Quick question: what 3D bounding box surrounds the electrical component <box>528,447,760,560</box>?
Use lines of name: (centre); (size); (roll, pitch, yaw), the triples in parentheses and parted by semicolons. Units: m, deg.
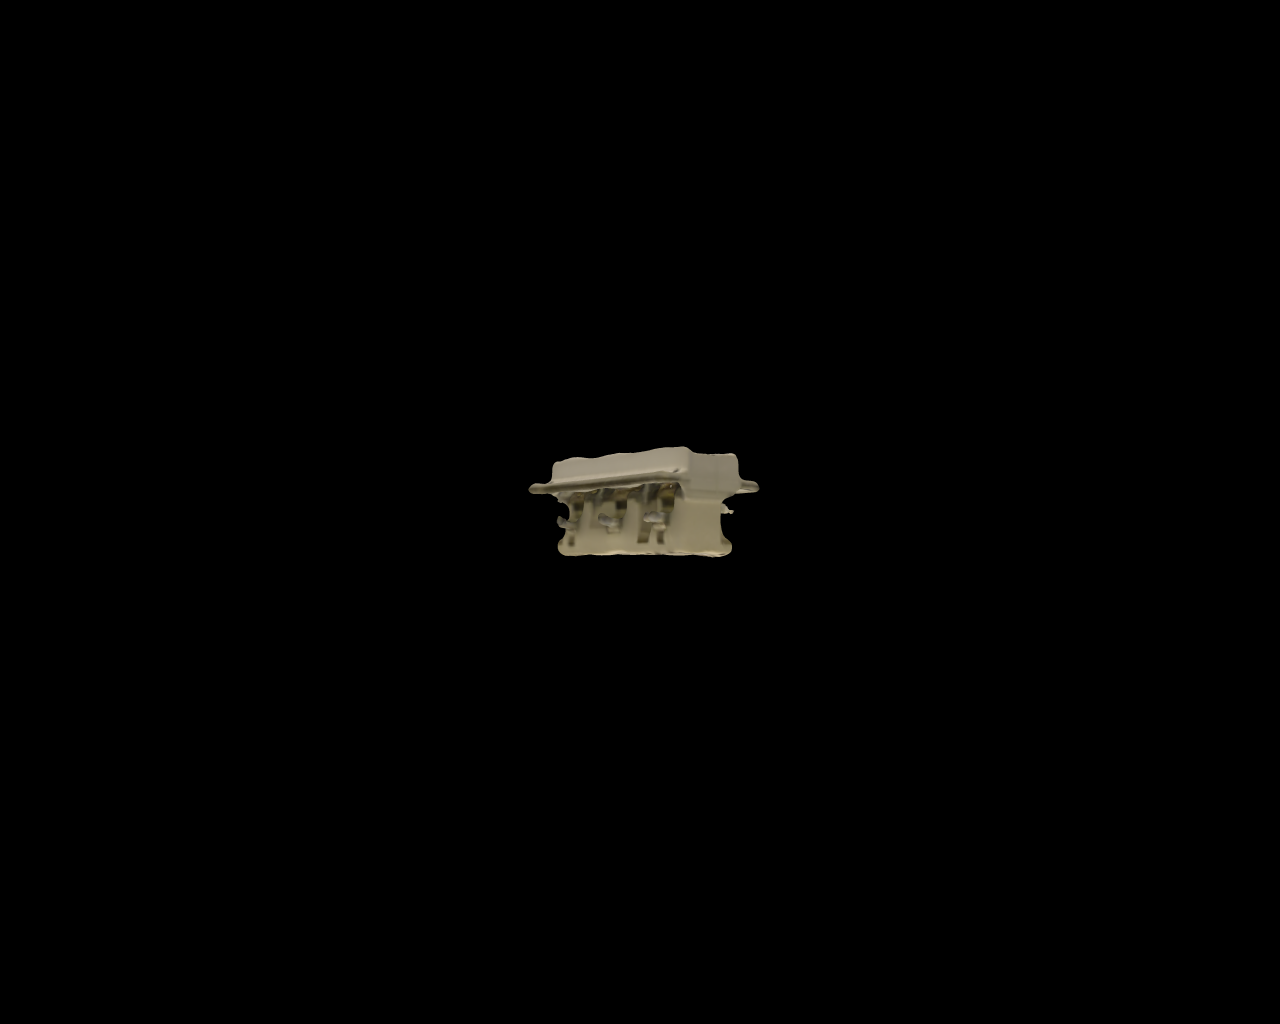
electrical component: (0.001, -0.003, 0.650); (0.079, 0.063, 0.121); (2, -3, -43)
